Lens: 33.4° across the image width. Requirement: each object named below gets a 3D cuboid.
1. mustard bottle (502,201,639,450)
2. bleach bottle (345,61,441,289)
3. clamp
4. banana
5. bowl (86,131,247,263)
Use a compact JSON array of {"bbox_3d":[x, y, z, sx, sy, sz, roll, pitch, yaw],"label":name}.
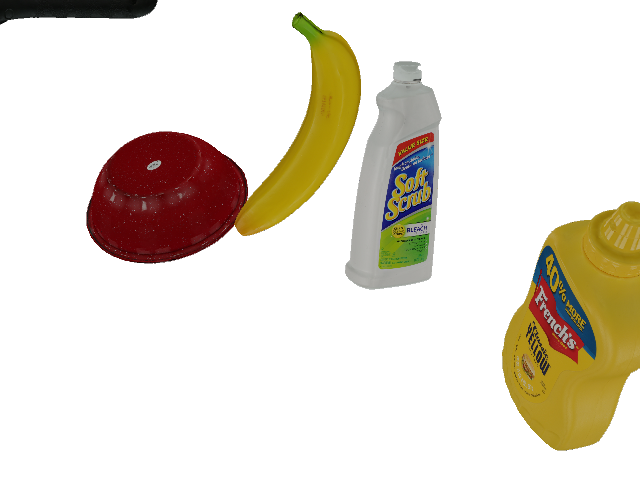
[{"bbox_3d":[0.164,0.044,0.654,0.058,0.096,0.192,-8,-37,-13],"label":"mustard bottle"},{"bbox_3d":[0.084,-0.075,1.207,0.102,0.251,0.068,-7,21,-24],"label":"bleach bottle"},{"bbox_3d":[-0.185,-0.144,0.599,0.171,0.039,0.120,-7,24,-16],"label":"clamp"},{"bbox_3d":[-0.012,-0.082,0.814,0.069,0.198,0.037,11,34,-11],"label":"banana"},{"bbox_3d":[-0.153,-0.054,1.023,0.162,0.162,0.055,0,-43,11],"label":"bowl"}]
